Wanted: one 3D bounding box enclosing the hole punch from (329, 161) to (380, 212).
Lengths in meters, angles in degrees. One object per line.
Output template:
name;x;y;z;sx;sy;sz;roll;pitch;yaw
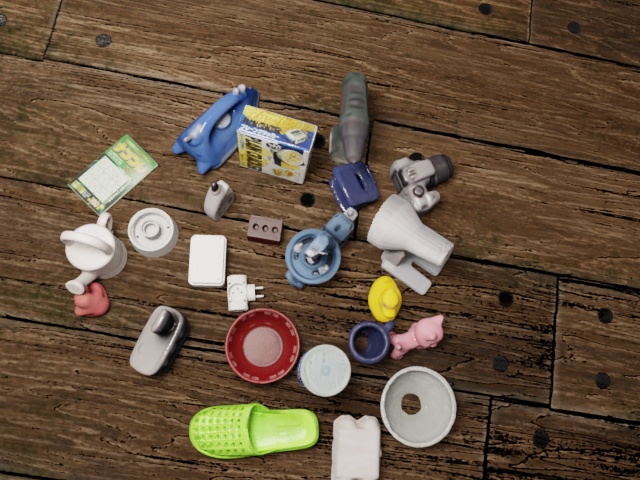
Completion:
hole punch;0.083;-0.130;1.340;0.101;0.091;0.108;-24;81;-11

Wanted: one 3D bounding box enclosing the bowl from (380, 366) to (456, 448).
bowl;0.207;0.363;1.251;0.167;0.074;0.167;1;77;-6

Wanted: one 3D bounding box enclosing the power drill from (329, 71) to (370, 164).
power drill;0.070;-0.252;1.306;0.075;0.208;0.230;3;77;-5

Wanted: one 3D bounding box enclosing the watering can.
watering can;-0.473;0.026;1.192;0.101;0.194;0.173;-6;78;-7

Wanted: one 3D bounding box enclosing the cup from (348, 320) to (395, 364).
cup;0.111;0.219;1.263;0.118;0.095;0.091;-38;84;-13

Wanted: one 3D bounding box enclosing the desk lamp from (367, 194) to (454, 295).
desk lamp;0.198;0.010;1.258;0.203;0.213;0.118;35;76;3

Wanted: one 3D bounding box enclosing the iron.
iron;-0.226;-0.283;1.315;0.118;0.141;0.258;38;76;3

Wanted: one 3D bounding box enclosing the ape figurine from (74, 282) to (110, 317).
ape figurine;-0.493;0.129;1.219;0.076;0.092;0.078;42;77;4

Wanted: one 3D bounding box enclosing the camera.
camera;0.254;-0.143;1.357;0.137;0.100;0.143;-22;80;-10

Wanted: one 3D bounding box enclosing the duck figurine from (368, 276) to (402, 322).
duck figurine;0.152;0.131;1.292;0.077;0.086;0.104;2;77;-6

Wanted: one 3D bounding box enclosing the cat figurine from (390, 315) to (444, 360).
cat figurine;0.217;0.214;1.264;0.128;0.117;0.067;-22;80;-10

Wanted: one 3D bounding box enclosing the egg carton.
egg carton;0.077;0.451;1.220;0.107;0.069;0.150;3;77;-5

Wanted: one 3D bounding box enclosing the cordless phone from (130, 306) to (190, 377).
cordless phone;-0.338;0.204;1.171;0.094;0.185;0.148;22;76;0

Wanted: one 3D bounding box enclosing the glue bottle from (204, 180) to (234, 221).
glue bottle;-0.224;-0.098;1.257;0.037;0.173;0.078;37;76;3

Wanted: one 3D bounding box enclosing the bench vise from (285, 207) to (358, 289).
bench vise;0.000;-0.001;1.236;0.121;0.219;0.207;23;76;0
